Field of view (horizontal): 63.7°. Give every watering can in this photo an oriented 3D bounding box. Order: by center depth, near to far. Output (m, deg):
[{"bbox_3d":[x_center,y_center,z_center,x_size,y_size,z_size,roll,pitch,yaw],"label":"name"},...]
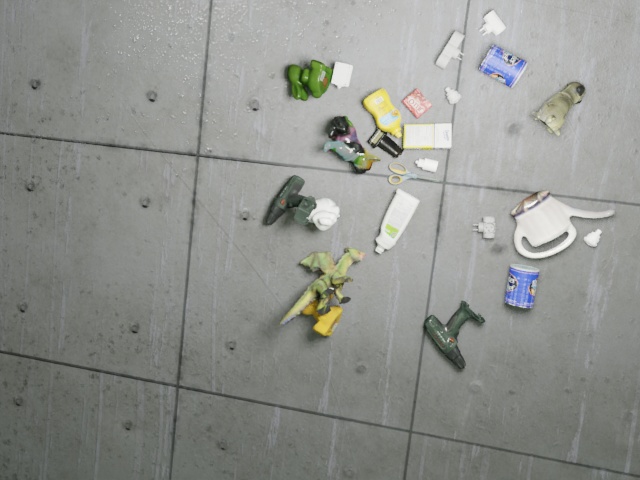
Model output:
[{"bbox_3d":[0.843,-0.082,1.848,0.345,0.104,0.225,-33,87,13],"label":"watering can"}]

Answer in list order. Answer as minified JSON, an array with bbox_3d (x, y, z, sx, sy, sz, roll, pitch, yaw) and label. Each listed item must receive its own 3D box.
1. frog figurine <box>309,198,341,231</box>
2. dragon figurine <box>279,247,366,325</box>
[{"bbox_3d":[0.006,-0.099,1.974,0.137,0.160,0.122,0,95,11],"label":"frog figurine"},{"bbox_3d":[-0.003,0.151,1.994,0.410,0.248,0.119,-25,135,-1],"label":"dragon figurine"}]
